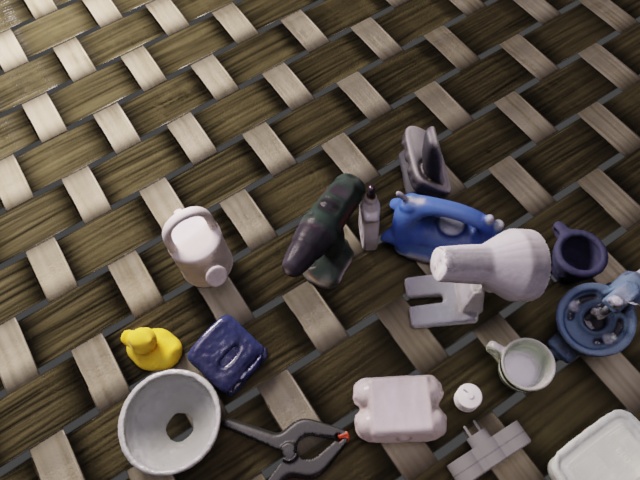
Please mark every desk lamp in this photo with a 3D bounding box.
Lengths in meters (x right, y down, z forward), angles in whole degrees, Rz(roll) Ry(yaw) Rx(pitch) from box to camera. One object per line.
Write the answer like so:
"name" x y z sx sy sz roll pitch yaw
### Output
"desk lamp" 0.256 0.067 0.961 0.203 0.214 0.118 -7 63 0

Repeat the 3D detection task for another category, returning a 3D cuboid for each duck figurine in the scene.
"duck figurine" -0.297 0.183 1.000 0.104 0.086 0.077 13 64 9

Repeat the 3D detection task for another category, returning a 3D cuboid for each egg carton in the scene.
"egg carton" 0.130 0.278 0.941 0.150 0.069 0.107 -4 63 1

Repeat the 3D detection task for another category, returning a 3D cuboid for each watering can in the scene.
"watering can" -0.216 0.008 1.024 0.172 0.194 0.101 32 69 17

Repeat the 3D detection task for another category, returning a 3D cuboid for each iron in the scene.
"iron" 0.247 -0.028 1.050 0.258 0.141 0.119 12 64 9

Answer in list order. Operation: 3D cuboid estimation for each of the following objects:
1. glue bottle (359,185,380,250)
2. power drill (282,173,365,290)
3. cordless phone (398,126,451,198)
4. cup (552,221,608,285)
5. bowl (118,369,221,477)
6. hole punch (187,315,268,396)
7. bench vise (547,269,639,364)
"glue bottle" 0.092 -0.050 1.051 0.037 0.173 0.078 -5 63 1
"power drill" 0.009 0.004 1.008 0.075 0.208 0.230 23 67 14
"cordless phone" 0.208 -0.178 1.103 0.094 0.185 0.147 -10 63 -2
"cup" 0.450 0.031 1.037 0.092 0.095 0.117 -24 64 -9
"bowl" -0.238 0.303 0.943 0.167 0.075 0.167 -1 63 2
"hole punch" -0.156 0.197 0.983 0.101 0.091 0.109 36 70 19
"bench vise" 0.470 0.095 0.934 0.121 0.220 0.208 30 69 17
